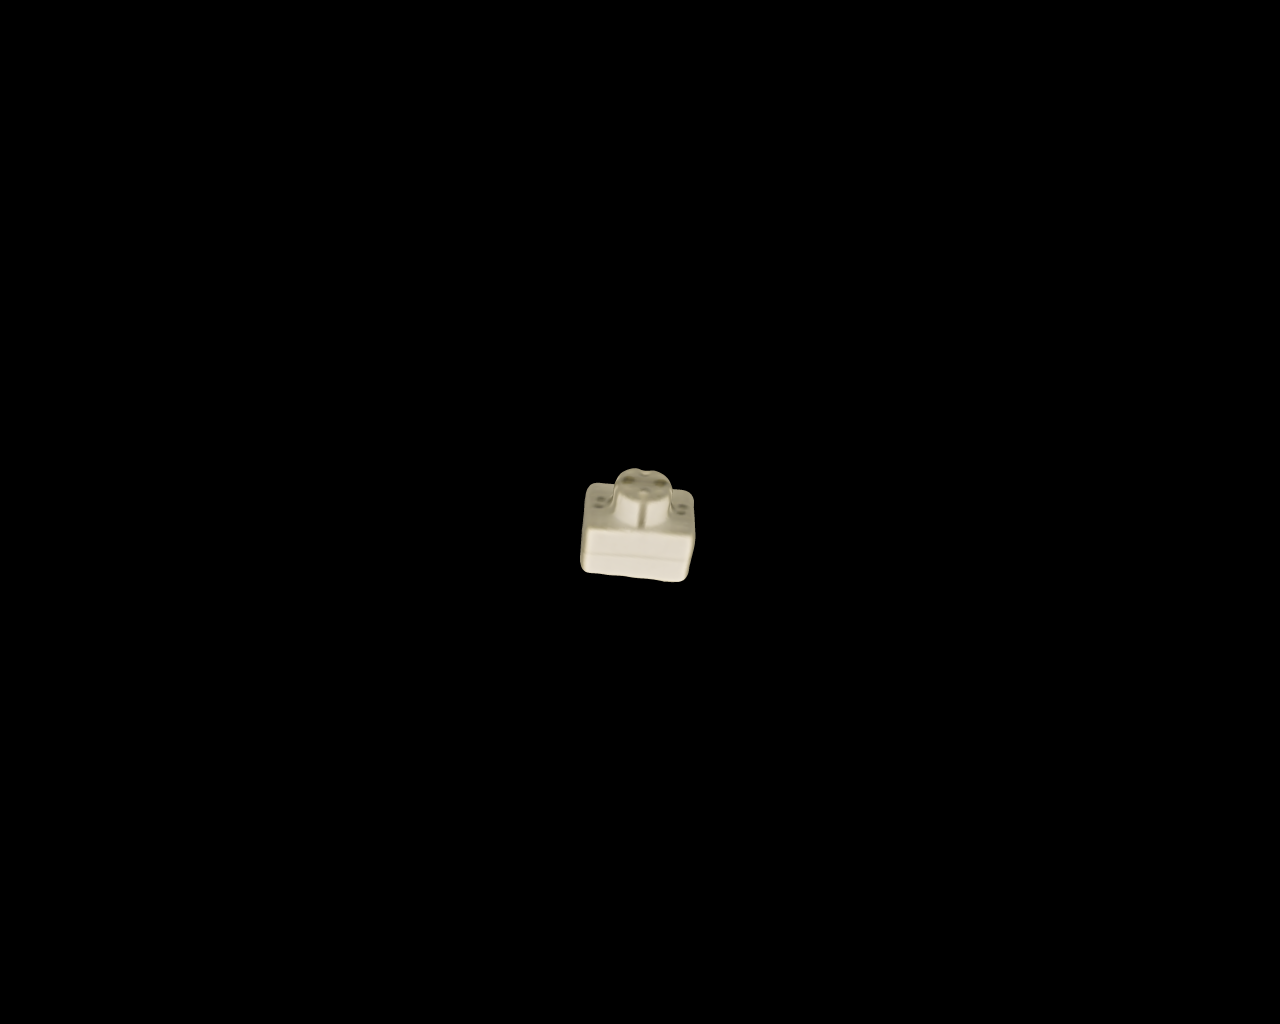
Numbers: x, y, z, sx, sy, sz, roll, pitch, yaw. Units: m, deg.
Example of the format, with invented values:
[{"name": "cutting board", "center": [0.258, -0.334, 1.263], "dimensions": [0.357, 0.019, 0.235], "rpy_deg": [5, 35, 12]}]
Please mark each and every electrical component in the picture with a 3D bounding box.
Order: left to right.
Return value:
[{"name": "electrical component", "center": [0.001, -0.003, 0.650], "dimensions": [0.066, 0.076, 0.047], "rpy_deg": [5, 37, -4]}]
